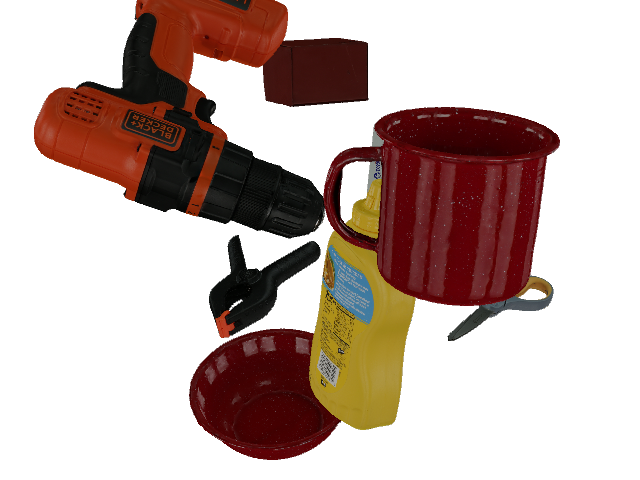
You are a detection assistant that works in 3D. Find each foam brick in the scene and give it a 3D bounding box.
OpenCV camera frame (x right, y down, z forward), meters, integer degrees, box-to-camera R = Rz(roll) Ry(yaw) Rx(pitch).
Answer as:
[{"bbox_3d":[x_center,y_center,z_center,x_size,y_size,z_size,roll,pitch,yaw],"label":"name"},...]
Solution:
[{"bbox_3d":[-0.004,-0.145,0.915,0.078,0.051,0.053,-9,18,-29],"label":"foam brick"}]

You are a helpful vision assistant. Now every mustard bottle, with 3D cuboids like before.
[{"bbox_3d":[0.035,0.044,0.831,0.058,0.192,0.096,-5,27,-26],"label":"mustard bottle"}]

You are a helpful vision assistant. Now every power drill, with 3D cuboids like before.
[{"bbox_3d":[-0.074,-0.094,0.701,0.184,0.187,0.057,21,-44,-9],"label":"power drill"}]

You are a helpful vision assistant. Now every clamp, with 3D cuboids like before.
[{"bbox_3d":[-0.070,0.049,1.251,0.120,0.039,0.171,-6,37,19],"label":"clamp"}]

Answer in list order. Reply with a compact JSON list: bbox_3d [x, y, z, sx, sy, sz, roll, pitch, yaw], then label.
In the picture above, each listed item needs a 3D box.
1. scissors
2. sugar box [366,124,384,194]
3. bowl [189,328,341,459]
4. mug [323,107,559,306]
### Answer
[{"bbox_3d":[0.160,0.056,1.077,0.201,0.016,0.096,-11,37,-44],"label":"scissors"},{"bbox_3d":[0.147,-0.093,1.277,0.176,0.093,0.048,-6,27,-21],"label":"sugar box"},{"bbox_3d":[-0.043,0.158,1.029,0.162,0.055,0.162,-3,37,2],"label":"bowl"},{"bbox_3d":[0.060,-0.019,0.553,0.117,0.081,0.093,3,22,1],"label":"mug"}]
